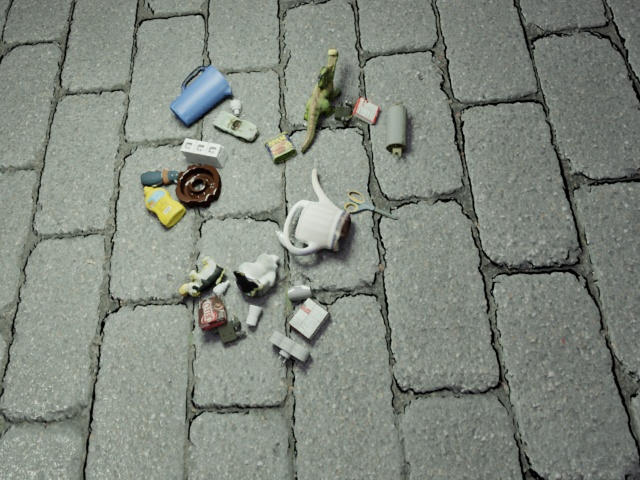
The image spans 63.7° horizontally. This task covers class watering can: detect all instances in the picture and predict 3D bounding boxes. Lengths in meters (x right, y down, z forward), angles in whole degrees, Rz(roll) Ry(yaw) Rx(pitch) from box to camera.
[{"bbox_3d":[0.006,-0.091,1.814,0.225,0.102,0.354,16,66,12],"label":"watering can"}]

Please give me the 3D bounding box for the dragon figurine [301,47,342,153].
[{"bbox_3d":[-0.003,-0.550,1.939,0.122,0.238,0.417,14,68,8],"label":"dragon figurine"}]

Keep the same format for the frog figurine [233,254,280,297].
[{"bbox_3d":[-0.211,0.113,1.774,0.138,0.120,0.162,13,34,21],"label":"frog figurine"}]
